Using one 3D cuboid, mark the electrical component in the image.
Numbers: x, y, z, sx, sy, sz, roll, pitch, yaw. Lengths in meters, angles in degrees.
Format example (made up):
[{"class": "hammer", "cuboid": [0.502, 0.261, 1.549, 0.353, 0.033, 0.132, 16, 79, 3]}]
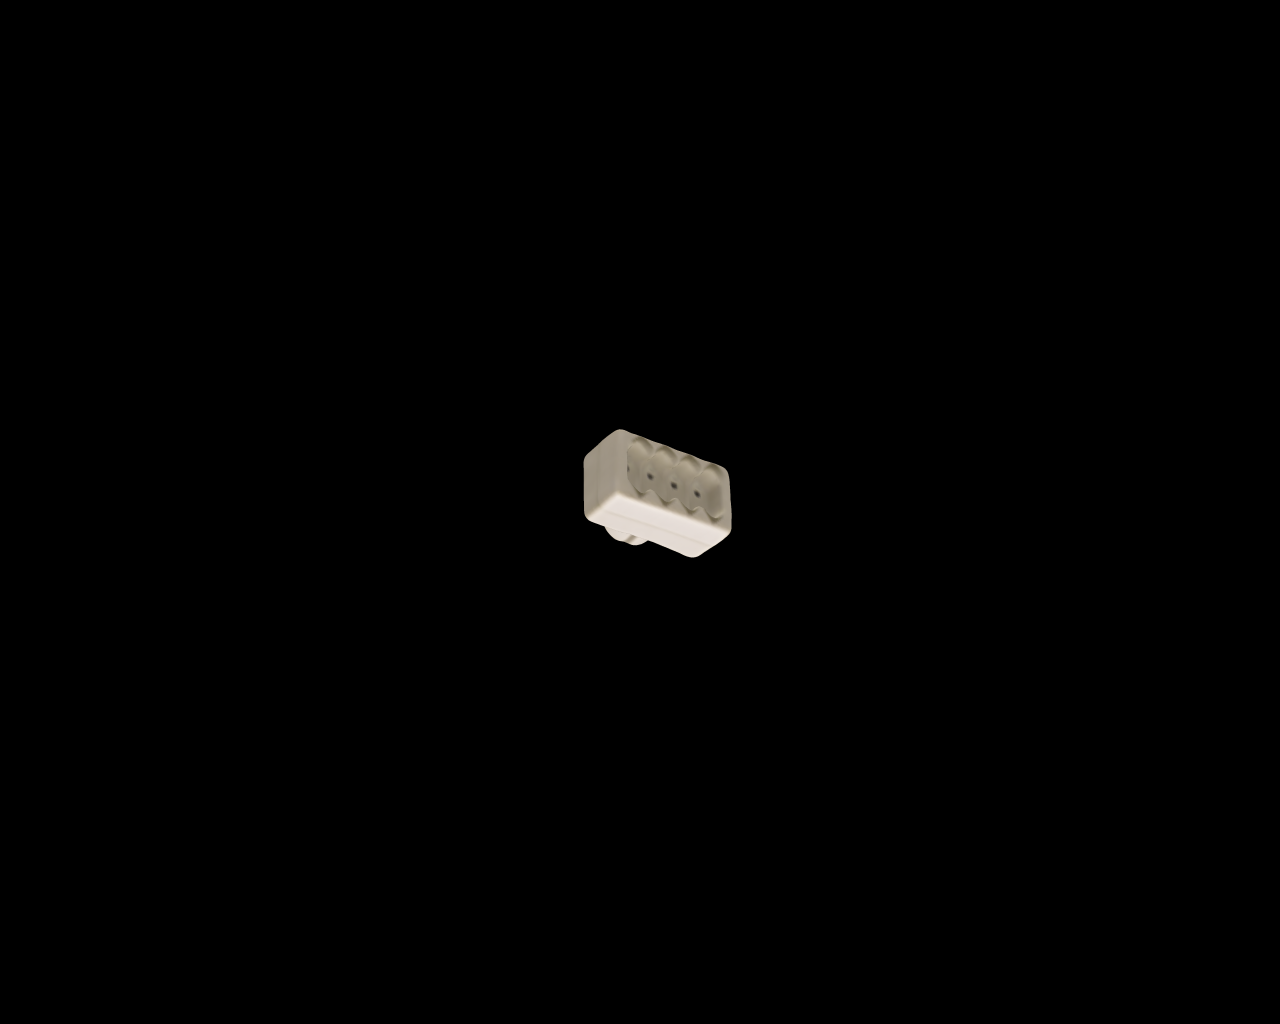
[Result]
[{"class": "electrical component", "cuboid": [0.001, -0.003, 0.650, 0.083, 0.047, 0.075, 19, -36, -29]}]
